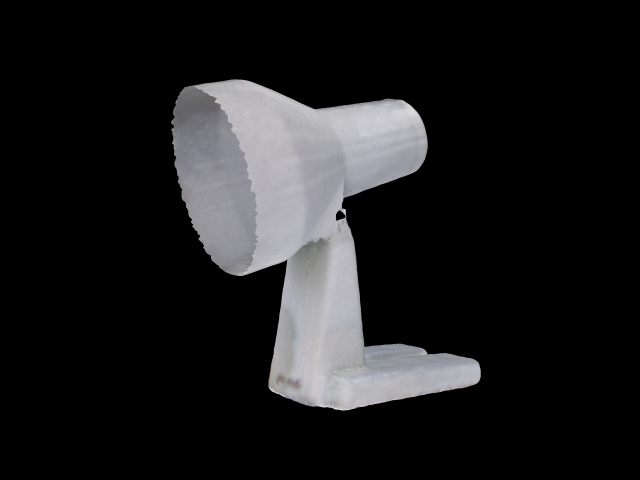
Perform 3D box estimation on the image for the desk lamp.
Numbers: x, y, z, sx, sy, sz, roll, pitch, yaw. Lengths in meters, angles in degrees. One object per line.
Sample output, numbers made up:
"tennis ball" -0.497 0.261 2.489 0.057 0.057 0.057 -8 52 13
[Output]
"desk lamp" 0.004 0.001 0.400 0.204 0.213 0.117 0 0 -32
